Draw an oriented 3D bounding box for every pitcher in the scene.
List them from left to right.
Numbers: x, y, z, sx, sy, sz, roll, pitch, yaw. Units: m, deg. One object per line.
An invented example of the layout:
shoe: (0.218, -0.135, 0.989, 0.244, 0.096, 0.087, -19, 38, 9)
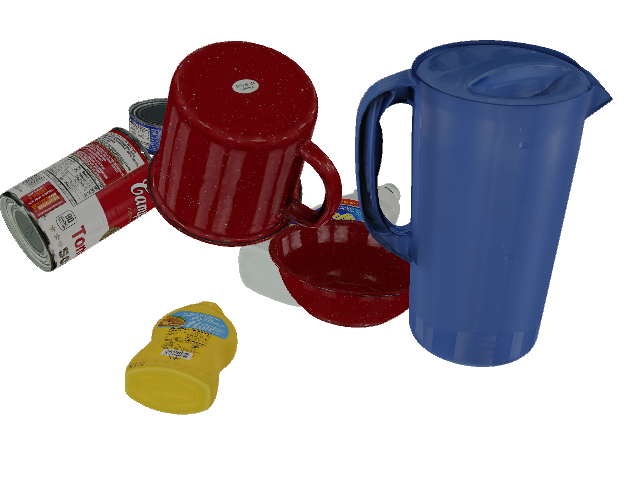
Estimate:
pitcher: (0.119, -0.026, 0.836, 0.149, 0.243, 0.144, 25, 37, 34)

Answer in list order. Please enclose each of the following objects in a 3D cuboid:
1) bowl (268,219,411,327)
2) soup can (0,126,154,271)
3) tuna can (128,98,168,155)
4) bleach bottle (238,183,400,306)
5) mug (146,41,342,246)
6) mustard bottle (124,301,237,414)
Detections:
bowl: (0.029, 0.037, 1.005, 0.162, 0.055, 0.162, 5, 24, -3)
soup can: (-0.176, -0.031, 0.788, 0.102, 0.068, 0.069, -35, 18, -27)
tuna can: (-0.149, -0.113, 1.070, 0.086, 0.034, 0.086, 5, 25, -3)
bleach bottle: (0.015, -0.011, 1.309, 0.103, 0.068, 0.250, 20, 37, 28)
mug: (-0.038, -0.050, 0.599, 0.117, 0.082, 0.093, 35, 52, 13)
mustard bottle: (-0.145, 0.119, 1.193, 0.096, 0.058, 0.191, 8, 25, 7)
